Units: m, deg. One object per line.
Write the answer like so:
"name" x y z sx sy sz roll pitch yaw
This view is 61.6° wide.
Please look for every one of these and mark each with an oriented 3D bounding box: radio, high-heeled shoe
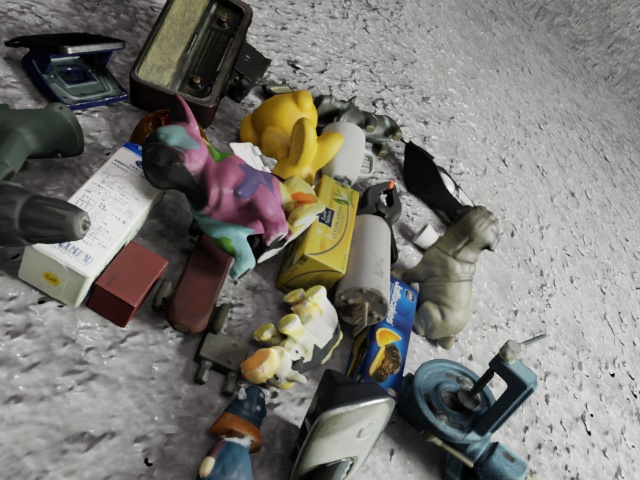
"radio" -0.199 -0.296 0.852 0.131 0.073 0.229 21 67 -13
"high-heeled shoe" 0.262 -0.092 1.074 0.145 0.086 0.249 1 60 -39

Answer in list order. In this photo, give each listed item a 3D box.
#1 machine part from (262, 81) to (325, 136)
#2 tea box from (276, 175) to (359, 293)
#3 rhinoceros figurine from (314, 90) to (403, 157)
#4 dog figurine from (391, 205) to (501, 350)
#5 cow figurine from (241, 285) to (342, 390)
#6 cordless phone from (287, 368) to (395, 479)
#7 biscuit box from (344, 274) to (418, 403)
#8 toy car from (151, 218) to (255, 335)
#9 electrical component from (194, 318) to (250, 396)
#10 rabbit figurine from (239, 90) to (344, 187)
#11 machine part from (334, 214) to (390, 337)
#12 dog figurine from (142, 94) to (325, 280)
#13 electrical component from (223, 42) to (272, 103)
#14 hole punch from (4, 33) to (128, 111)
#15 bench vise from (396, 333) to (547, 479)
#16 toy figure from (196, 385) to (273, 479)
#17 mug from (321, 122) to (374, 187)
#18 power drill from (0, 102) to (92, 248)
"machine part" -0.046 -0.242 1.002 0.139 0.039 0.084 49 35 11
"tea box" -0.002 -0.002 0.795 0.068 0.098 0.170 28 46 -14
"rhinoceros figurine" 0.075 -0.234 1.055 0.190 0.073 0.112 12 52 -29
"dog figurine" 0.218 0.059 0.835 0.121 0.190 0.172 -12 66 -41
"cow figurine" -0.032 0.138 0.679 0.098 0.068 0.167 60 41 -16
"cordless phone" 0.003 0.238 0.554 0.089 0.146 0.184 25 29 8
"biscuit box" 0.088 0.143 0.768 0.063 0.059 0.203 33 43 -10
"toy car" -0.144 0.037 0.689 0.089 0.053 0.202 20 40 -9
"electrical component" -0.116 0.138 0.652 0.063 0.021 0.094 28 43 -15
"rabbit figurine" -0.038 -0.139 0.860 0.122 0.162 0.173 16 65 -41
"machine part" 0.065 0.039 0.784 0.079 0.079 0.243 29 35 -14
"dog figurine" -0.116 -0.076 0.670 0.219 0.108 0.191 51 36 2
"electrical component" -0.163 -0.310 0.957 0.115 0.058 0.134 32 43 -7
"hole punch" -0.346 -0.244 0.763 0.116 0.092 0.142 25 38 29
"bench vise" 0.202 0.221 0.672 0.129 0.240 0.224 -20 54 -40
"toy figure" -0.094 0.225 0.571 0.058 0.064 0.154 0 40 11
"mug" 0.047 -0.139 0.961 0.109 0.081 0.107 24 56 -26
"power drill" -0.328 -0.067 0.577 0.232 0.085 0.207 0 45 3
